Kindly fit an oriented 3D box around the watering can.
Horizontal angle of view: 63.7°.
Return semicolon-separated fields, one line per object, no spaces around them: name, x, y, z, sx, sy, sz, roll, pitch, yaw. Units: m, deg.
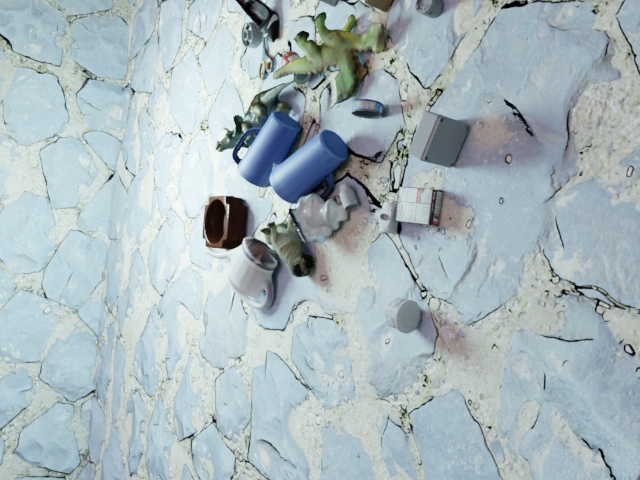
watering can;-0.267;0.080;1.773;0.352;0.220;0.104;44;30;24

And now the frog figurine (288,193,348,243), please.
frog figurine;0.005;-0.076;1.512;0.159;0.138;0.122;-24;-9;10

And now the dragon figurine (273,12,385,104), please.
dragon figurine;0.031;-0.516;1.519;0.404;0.246;0.122;-33;-21;36
